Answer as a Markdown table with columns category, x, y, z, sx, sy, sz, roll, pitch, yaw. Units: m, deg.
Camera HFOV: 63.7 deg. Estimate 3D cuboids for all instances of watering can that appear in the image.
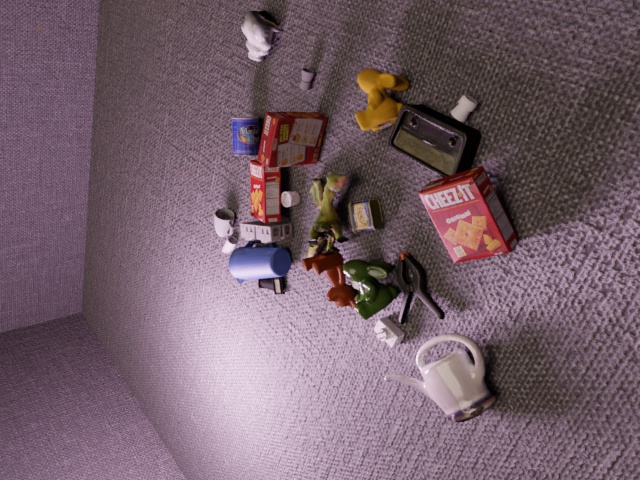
| category | x | y | z | sx | sy | sz | roll | pitch | yaw |
| --- | --- | --- | --- | --- | --- | --- | --- | --- | --- |
| watering can | 0.332 | 0.394 | 1.412 | 0.341 | 0.104 | 0.227 | -46 | 65 | 40 |

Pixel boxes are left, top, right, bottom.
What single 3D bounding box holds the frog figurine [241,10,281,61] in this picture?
| category | x | y | z | sx | sy | sz | roll | pitch | yaw |
| --- | --- | --- | --- | --- | --- | --- | --- | --- | --- |
| frog figurine | -0.224 | -0.710 | 1.798 | 0.138 | 0.124 | 0.157 | 44 | 118 | 8 |

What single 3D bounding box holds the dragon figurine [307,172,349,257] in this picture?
| category | x | y | z | sx | sy | sz | roll | pitch | yaw |
| --- | --- | --- | --- | --- | --- | --- | --- | --- | --- |
| dragon figurine | 0.005 | -0.085 | 1.694 | 0.403 | 0.122 | 0.247 | 128 | 141 | -59 |
